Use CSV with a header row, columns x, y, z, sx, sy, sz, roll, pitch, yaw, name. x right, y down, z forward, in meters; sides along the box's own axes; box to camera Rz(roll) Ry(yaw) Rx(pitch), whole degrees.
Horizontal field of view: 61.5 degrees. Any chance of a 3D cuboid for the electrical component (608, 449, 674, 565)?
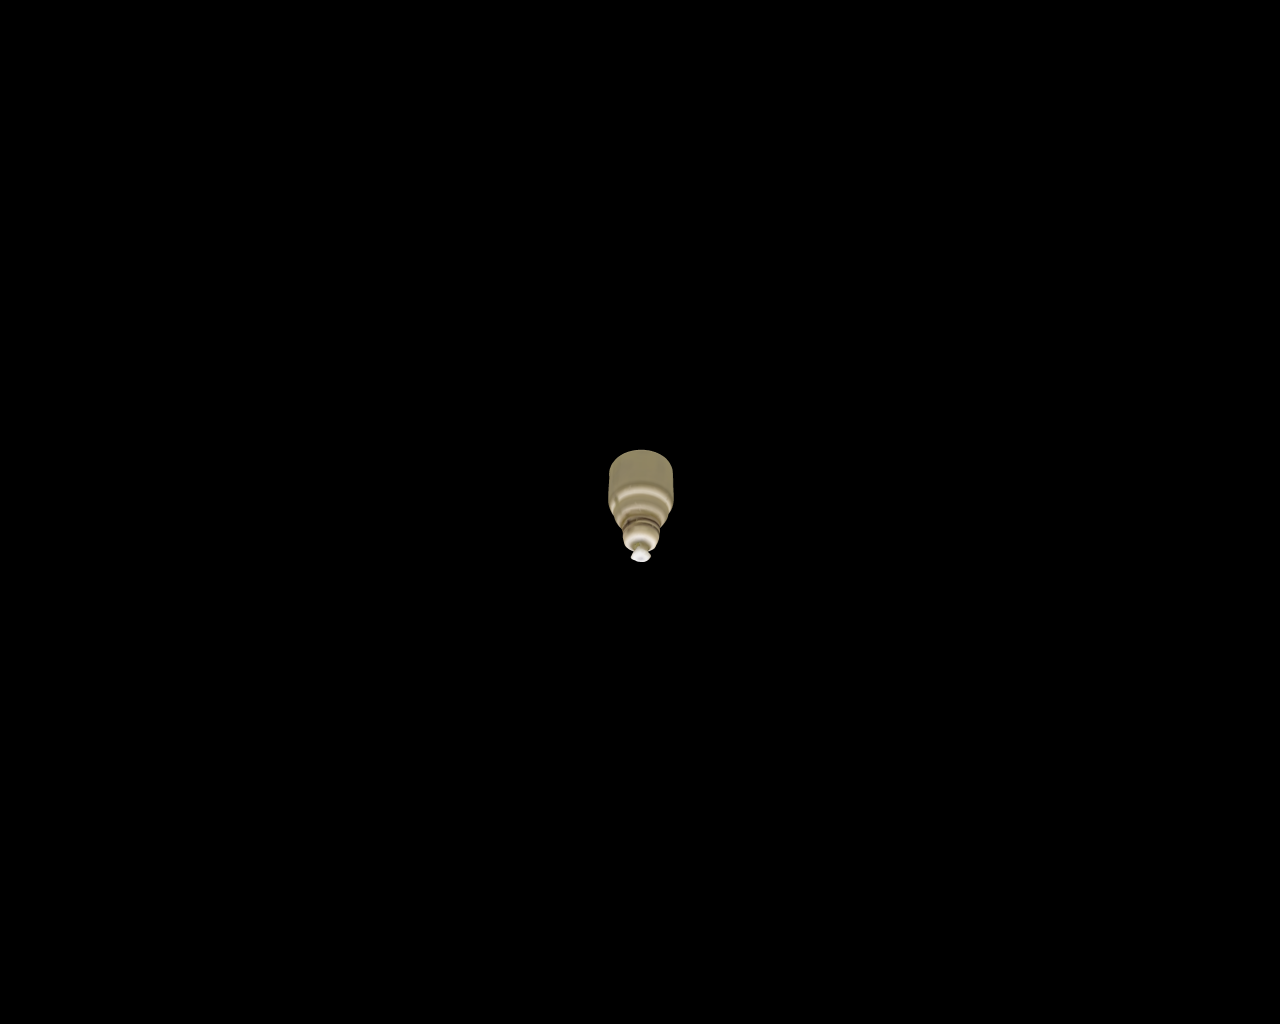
x,y,z,sx,sy,sz,roll,pitch,yaw,name
0.001,-0.003,0.650,0.040,0.078,0.040,0,-41,0,electrical component
